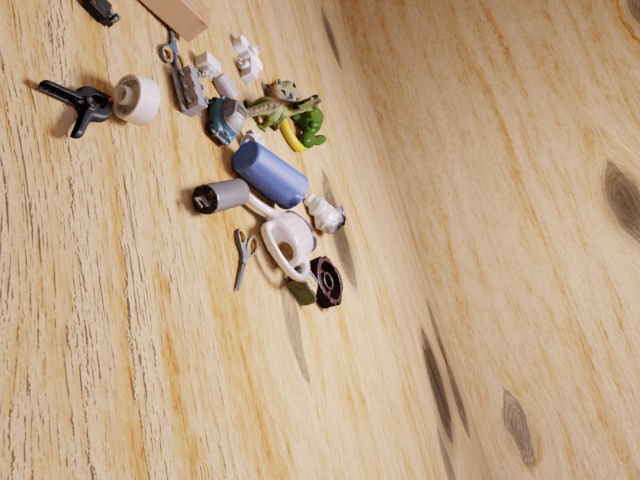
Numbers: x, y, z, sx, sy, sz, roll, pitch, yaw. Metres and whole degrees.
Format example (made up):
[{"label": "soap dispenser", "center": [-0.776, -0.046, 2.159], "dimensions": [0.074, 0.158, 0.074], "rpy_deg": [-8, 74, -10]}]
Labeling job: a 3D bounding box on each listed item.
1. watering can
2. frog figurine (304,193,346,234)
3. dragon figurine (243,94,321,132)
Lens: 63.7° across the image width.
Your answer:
[{"label": "watering can", "center": [-0.120, -0.038, 1.542], "dimensions": [0.347, 0.103, 0.227], "rpy_deg": [59, 23, -3]}, {"label": "frog figurine", "center": [0.006, -0.096, 1.905], "dimensions": [0.159, 0.120, 0.141], "rpy_deg": [19, 52, -15]}, {"label": "dragon figurine", "center": [-0.117, -0.456, 1.741], "dimensions": [0.415, 0.241, 0.121], "rpy_deg": [-38, 111, -69]}]
